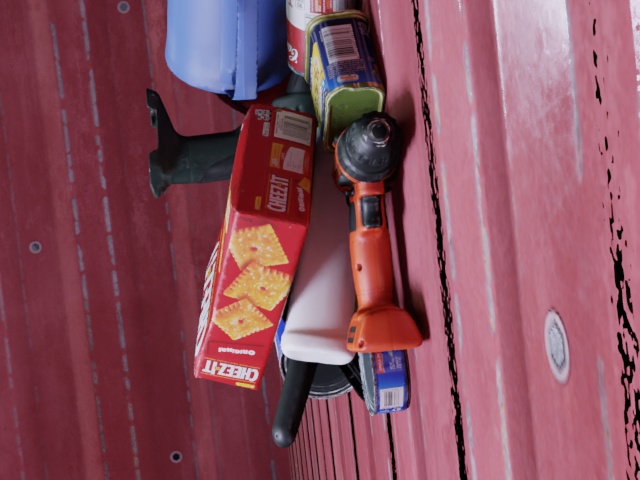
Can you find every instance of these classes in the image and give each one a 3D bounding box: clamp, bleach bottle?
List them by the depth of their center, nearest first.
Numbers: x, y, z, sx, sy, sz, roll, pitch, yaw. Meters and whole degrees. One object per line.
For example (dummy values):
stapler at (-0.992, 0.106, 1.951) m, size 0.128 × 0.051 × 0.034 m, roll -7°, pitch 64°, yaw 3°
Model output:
bleach bottle at (0.011, -0.014, 0.996) m, size 0.102 × 0.068 × 0.251 m, roll 93°, pitch -177°, yaw -78°
clamp at (-0.007, 0.094, 1.062) m, size 0.164 × 0.036 × 0.210 m, roll -25°, pitch -72°, yaw -51°

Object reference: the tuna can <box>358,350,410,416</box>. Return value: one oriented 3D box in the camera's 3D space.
tuna can at (0.058, 0.117, 0.982) m, size 0.086 × 0.033 × 0.086 m, roll 173°, pitch 90°, yaw -84°

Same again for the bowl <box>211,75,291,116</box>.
bowl at (-0.074, -0.208, 1.214) m, size 0.055 × 0.161 × 0.162 m, roll -46°, pitch 38°, yaw 32°

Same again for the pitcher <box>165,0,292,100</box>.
pitcher at (-0.079, -0.261, 1.000) m, size 0.144 × 0.149 × 0.243 m, roll -43°, pitch -27°, yaw -37°

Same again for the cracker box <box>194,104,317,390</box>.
cracker box at (-0.062, 0.006, 0.990) m, size 0.164 × 0.072 × 0.214 m, roll -87°, pitch 12°, yaw -49°

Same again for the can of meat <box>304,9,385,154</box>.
can of meat at (0.021, -0.138, 0.947) m, size 0.102 × 0.057 × 0.084 m, roll 94°, pitch 167°, yaw -60°

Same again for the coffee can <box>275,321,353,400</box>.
coffee can at (-0.004, 0.101, 1.229) m, size 0.140 × 0.102 × 0.103 m, roll -108°, pitch 13°, yaw -62°

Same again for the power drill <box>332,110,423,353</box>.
power drill at (0.046, -0.003, 0.870) m, size 0.184 × 0.057 × 0.187 m, roll 104°, pitch 161°, yaw -84°

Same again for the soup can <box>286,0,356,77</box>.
soup can at (0.002, -0.211, 0.997) m, size 0.102 × 0.068 × 0.068 m, roll 90°, pitch 171°, yaw -45°
